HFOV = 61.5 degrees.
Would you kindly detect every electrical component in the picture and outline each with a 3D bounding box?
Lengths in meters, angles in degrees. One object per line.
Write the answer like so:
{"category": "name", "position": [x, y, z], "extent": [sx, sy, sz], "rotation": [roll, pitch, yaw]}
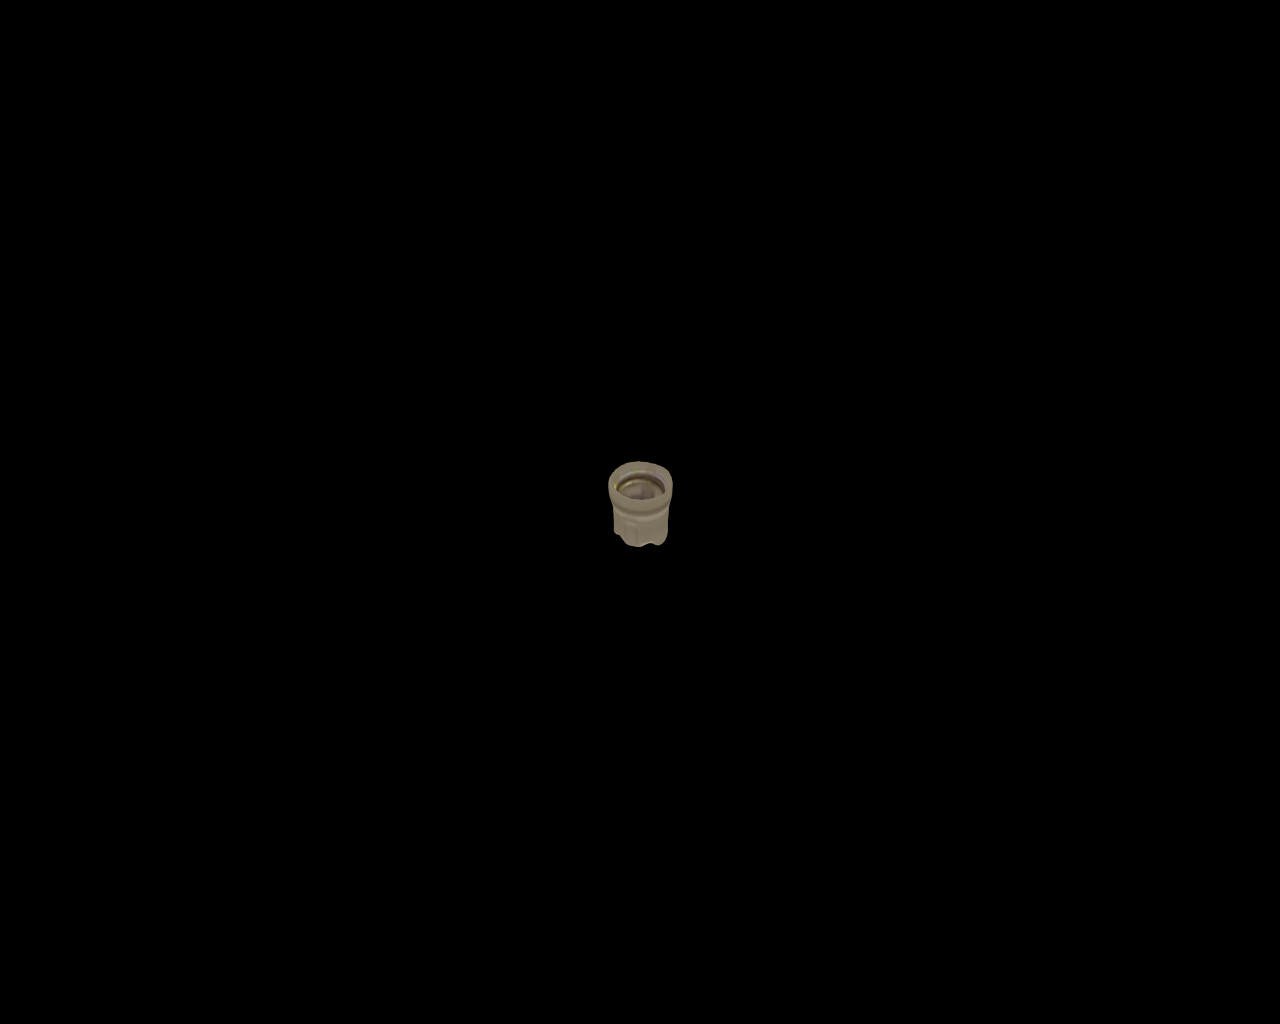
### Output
{"category": "electrical component", "position": [0.001, -0.003, 0.650], "extent": [0.040, 0.046, 0.040], "rotation": [0, 42, 0]}
